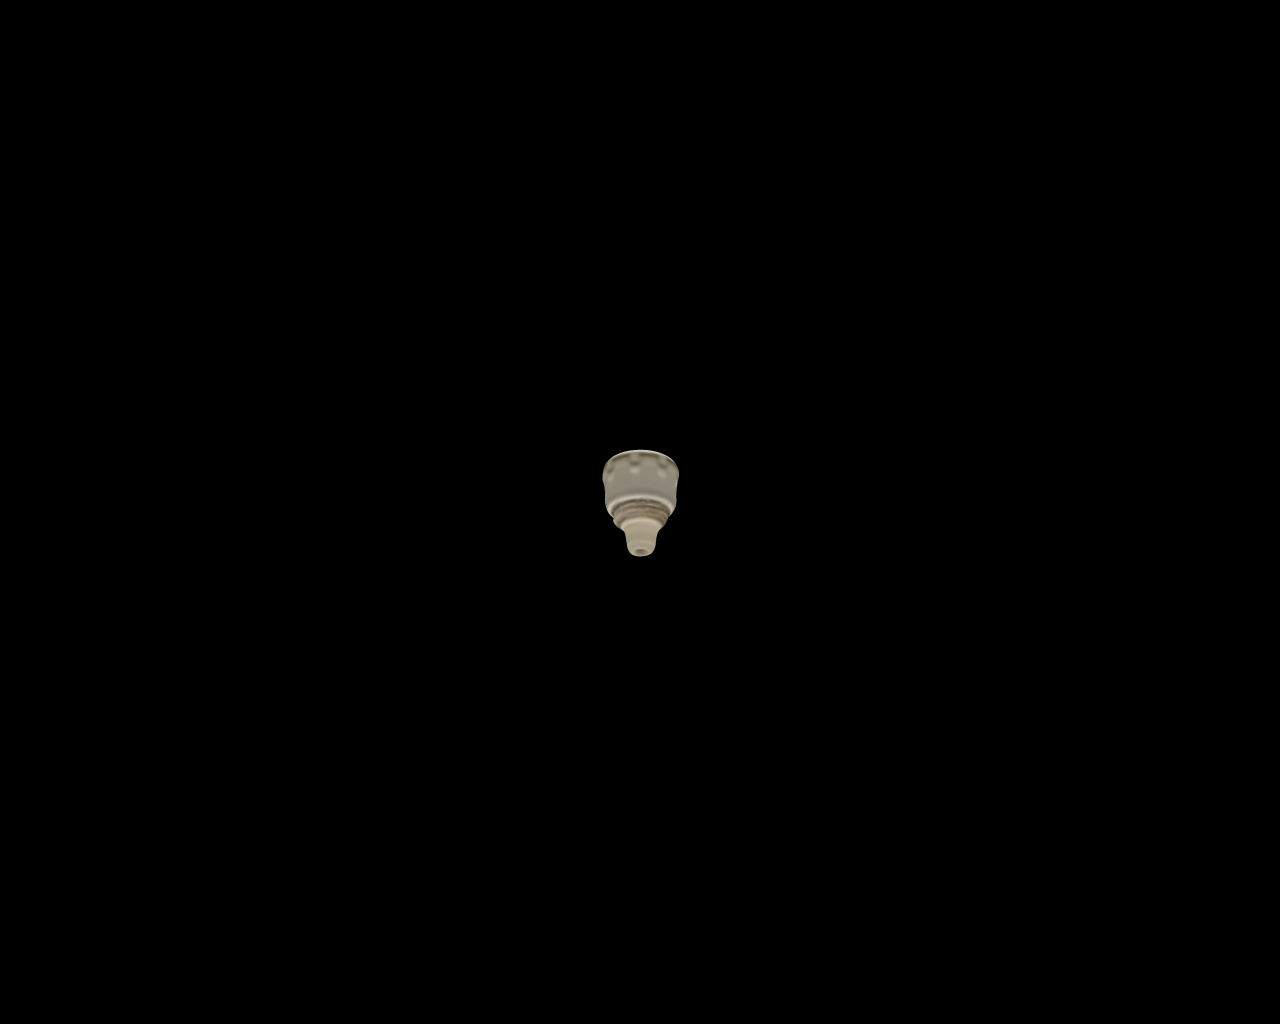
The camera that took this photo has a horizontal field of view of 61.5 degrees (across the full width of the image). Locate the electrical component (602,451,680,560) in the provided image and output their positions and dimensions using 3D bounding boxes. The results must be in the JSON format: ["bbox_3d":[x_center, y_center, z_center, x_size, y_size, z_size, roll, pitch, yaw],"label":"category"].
[{"bbox_3d":[0.001,-0.003,0.650,0.048,0.062,0.048,0,-26,0],"label":"electrical component"}]
